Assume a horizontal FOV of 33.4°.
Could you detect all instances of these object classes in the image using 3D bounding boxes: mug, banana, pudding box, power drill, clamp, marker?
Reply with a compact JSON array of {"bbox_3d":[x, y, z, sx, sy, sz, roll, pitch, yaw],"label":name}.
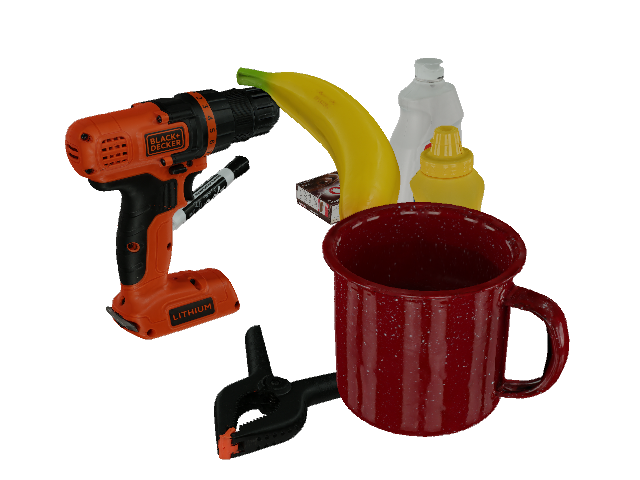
[{"bbox_3d":[0.058,0.040,0.499,0.117,0.081,0.093,12,30,24],"label":"mug"},{"bbox_3d":[0.010,-0.059,0.676,0.069,0.037,0.198,-15,39,-18],"label":"banana"},{"bbox_3d":[0.033,-0.070,1.621,0.113,0.039,0.090,-22,35,-30],"label":"pudding box"},{"bbox_3d":[-0.109,-0.026,0.861,0.184,0.188,0.057,-16,25,-32],"label":"power drill"},{"bbox_3d":[-0.036,0.159,1.094,0.165,0.036,0.209,12,28,16],"label":"clamp"},{"bbox_3d":[-0.111,-0.050,1.061,0.020,0.020,0.121,0,33,42],"label":"marker"}]

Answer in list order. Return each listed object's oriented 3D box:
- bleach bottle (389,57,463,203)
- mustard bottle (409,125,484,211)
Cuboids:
[{"bbox_3d":[0.108,-0.072,1.170,0.102,0.251,0.068,-14,27,-31],"label":"bleach bottle"},{"bbox_3d":[0.101,0.001,0.852,0.058,0.192,0.096,-2,26,2],"label":"mustard bottle"}]
